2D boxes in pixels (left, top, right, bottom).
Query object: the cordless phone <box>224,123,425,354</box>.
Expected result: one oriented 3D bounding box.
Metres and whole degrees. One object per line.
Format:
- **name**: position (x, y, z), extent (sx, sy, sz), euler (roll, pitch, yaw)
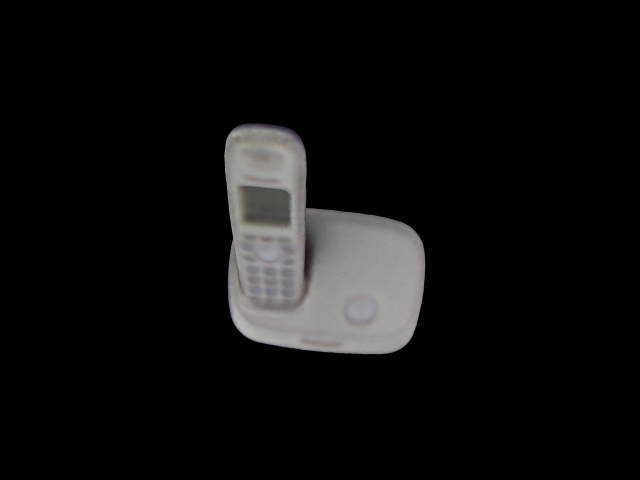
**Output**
- **cordless phone**: position (0.004, 0.001, 0.400), extent (0.147, 0.185, 0.094), euler (3, 54, 3)
